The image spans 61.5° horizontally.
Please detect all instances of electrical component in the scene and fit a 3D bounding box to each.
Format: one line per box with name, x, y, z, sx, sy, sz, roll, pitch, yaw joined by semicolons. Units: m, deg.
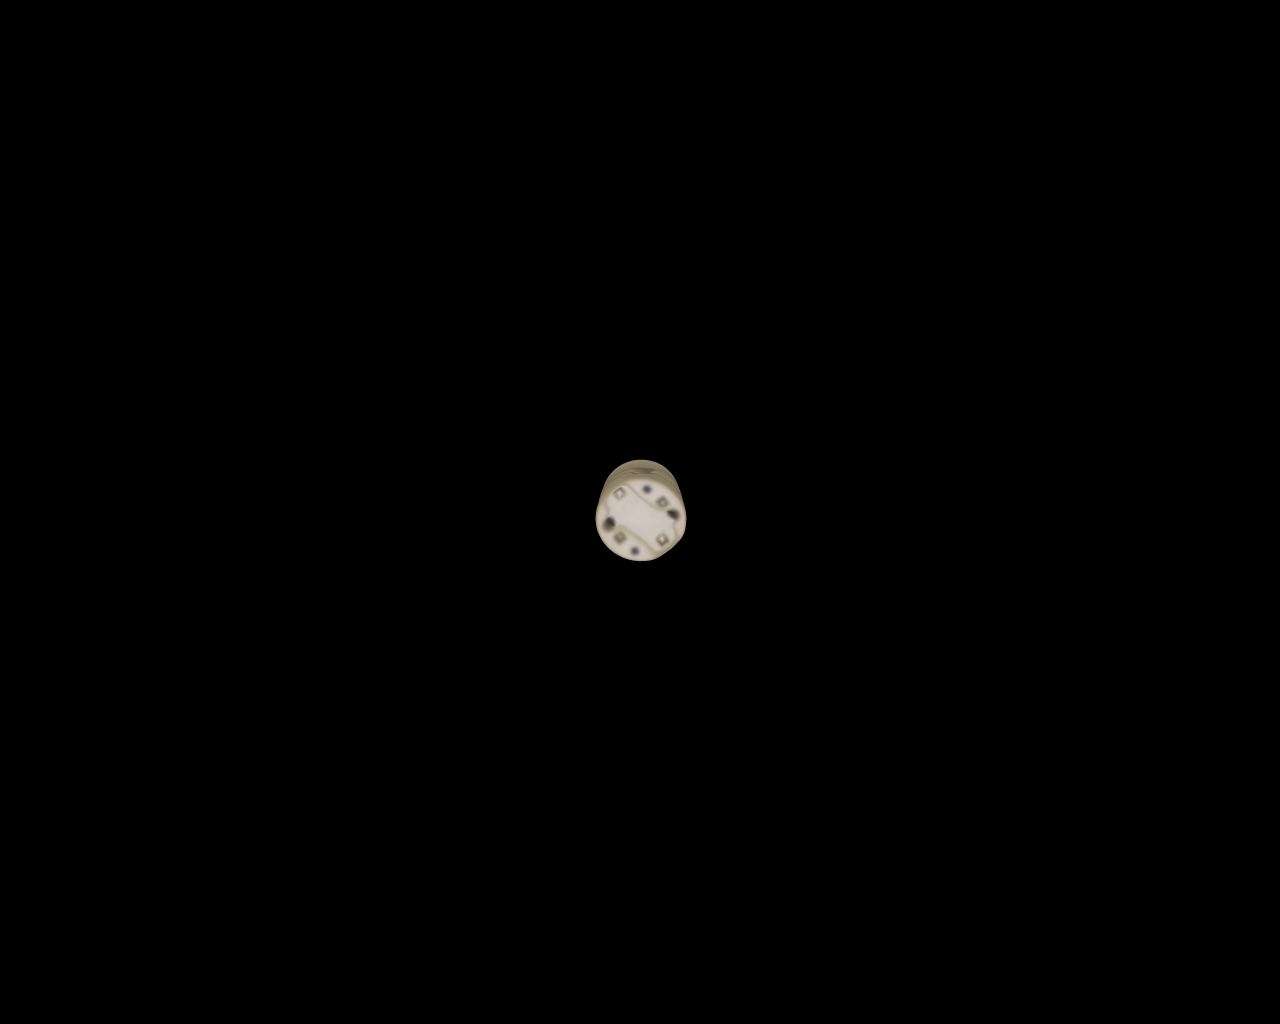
electrical component;0.001;-0.003;0.650;0.055;0.055;0.047;0;20;0
